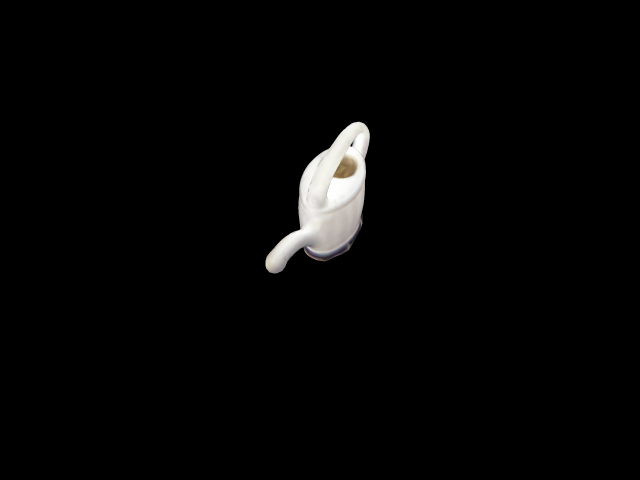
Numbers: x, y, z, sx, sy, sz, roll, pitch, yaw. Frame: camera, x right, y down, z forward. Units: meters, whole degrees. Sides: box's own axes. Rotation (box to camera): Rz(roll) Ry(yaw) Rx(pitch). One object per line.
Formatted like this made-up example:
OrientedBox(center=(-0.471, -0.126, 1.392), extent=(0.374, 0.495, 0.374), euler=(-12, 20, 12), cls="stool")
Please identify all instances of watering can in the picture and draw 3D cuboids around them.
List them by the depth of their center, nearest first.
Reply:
OrientedBox(center=(0.003, -0.043, 0.850), extent=(0.104, 0.355, 0.219), euler=(21, -33, 14), cls="watering can")
